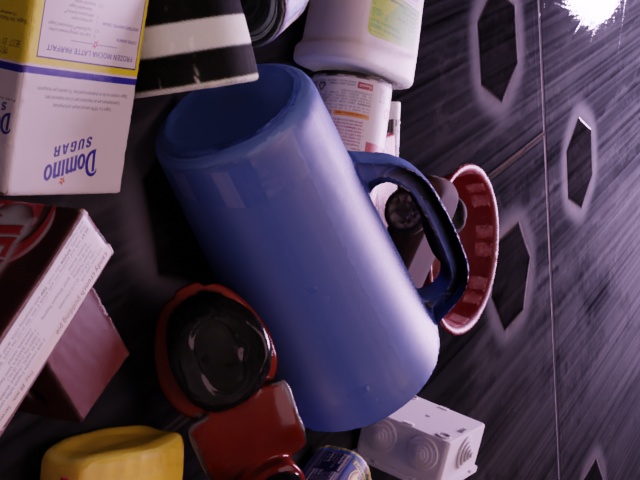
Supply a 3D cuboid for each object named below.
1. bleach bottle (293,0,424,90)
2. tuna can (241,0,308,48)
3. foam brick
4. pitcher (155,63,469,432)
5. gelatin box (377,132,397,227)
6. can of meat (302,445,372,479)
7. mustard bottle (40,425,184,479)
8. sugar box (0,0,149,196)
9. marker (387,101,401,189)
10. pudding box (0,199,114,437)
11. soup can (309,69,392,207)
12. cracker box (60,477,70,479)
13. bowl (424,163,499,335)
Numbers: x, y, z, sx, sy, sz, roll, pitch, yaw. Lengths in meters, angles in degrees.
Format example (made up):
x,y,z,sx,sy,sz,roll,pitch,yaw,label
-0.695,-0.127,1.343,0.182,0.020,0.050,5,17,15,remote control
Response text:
x,y,z,sx,sy,sz,roll,pitch,yaw,label
0.046,-0.249,0.824,0.102,0.068,0.251,11,86,-52,bleach bottle
-0.051,-0.164,0.671,0.033,0.086,0.086,-52,136,-41,tuna can
-0.148,0.050,0.569,0.051,0.053,0.078,-57,139,-39,foam brick
-0.005,0.001,0.725,0.149,0.145,0.242,-59,138,-37,pitcher
0.037,-0.042,0.893,0.073,0.030,0.089,-22,113,-56,gelatin box
0.005,0.228,0.854,0.083,0.058,0.102,-44,131,-52,can of meat
-0.124,0.211,0.627,0.096,0.058,0.191,-2,96,-62,mustard bottle
-0.133,-0.113,0.552,0.093,0.048,0.176,-5,111,-62,sugar box
0.060,-0.061,0.941,0.020,0.020,0.121,-11,104,-59,marker
-0.163,0.032,0.502,0.113,0.090,0.039,-66,145,-29,pudding box
0.016,-0.072,0.814,0.068,0.069,0.102,16,80,-59,soup can
-0.127,0.257,0.540,0.164,0.072,0.213,49,65,-33,cracker box
0.115,0.007,1.008,0.161,0.055,0.162,-14,106,-58,bowl
